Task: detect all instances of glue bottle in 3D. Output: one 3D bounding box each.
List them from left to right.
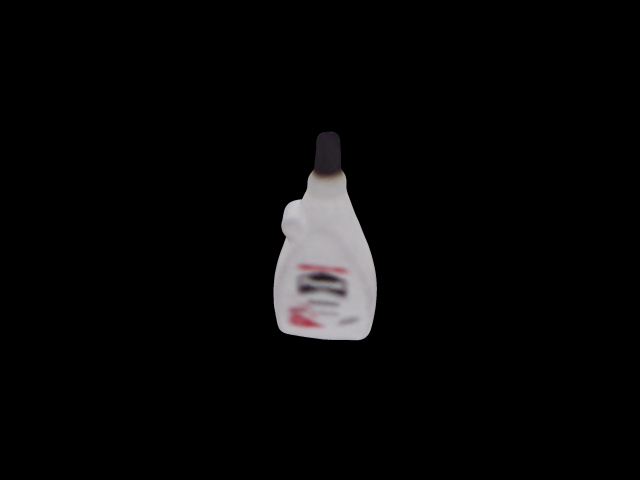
[{"bbox_3d":[0.004,0.001,0.400,0.078,0.173,0.037,2,40,2],"label":"glue bottle"}]
